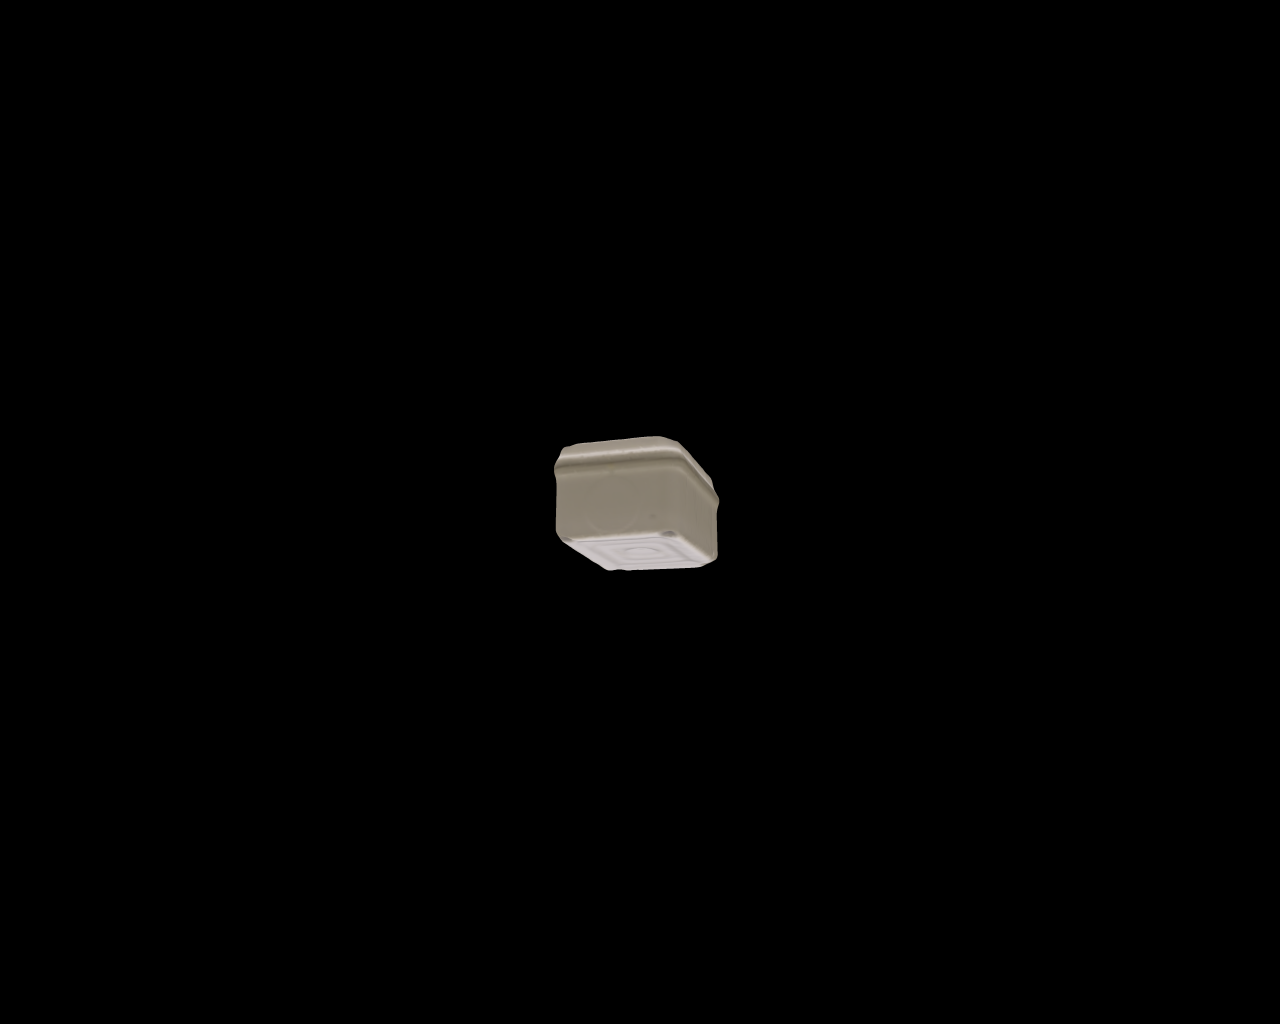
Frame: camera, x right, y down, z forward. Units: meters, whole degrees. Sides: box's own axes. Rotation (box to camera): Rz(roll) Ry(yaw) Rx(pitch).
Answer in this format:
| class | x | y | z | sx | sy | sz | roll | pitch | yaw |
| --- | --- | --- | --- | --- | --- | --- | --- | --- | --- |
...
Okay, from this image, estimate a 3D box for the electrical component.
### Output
| class | x | y | z | sx | sy | sz | roll | pitch | yaw |
| --- | --- | --- | --- | --- | --- | --- | --- | --- | --- |
| electrical component | 0.001 | -0.003 | 0.650 | 0.078 | 0.057 | 0.113 | -4 | -14 | 15 |
